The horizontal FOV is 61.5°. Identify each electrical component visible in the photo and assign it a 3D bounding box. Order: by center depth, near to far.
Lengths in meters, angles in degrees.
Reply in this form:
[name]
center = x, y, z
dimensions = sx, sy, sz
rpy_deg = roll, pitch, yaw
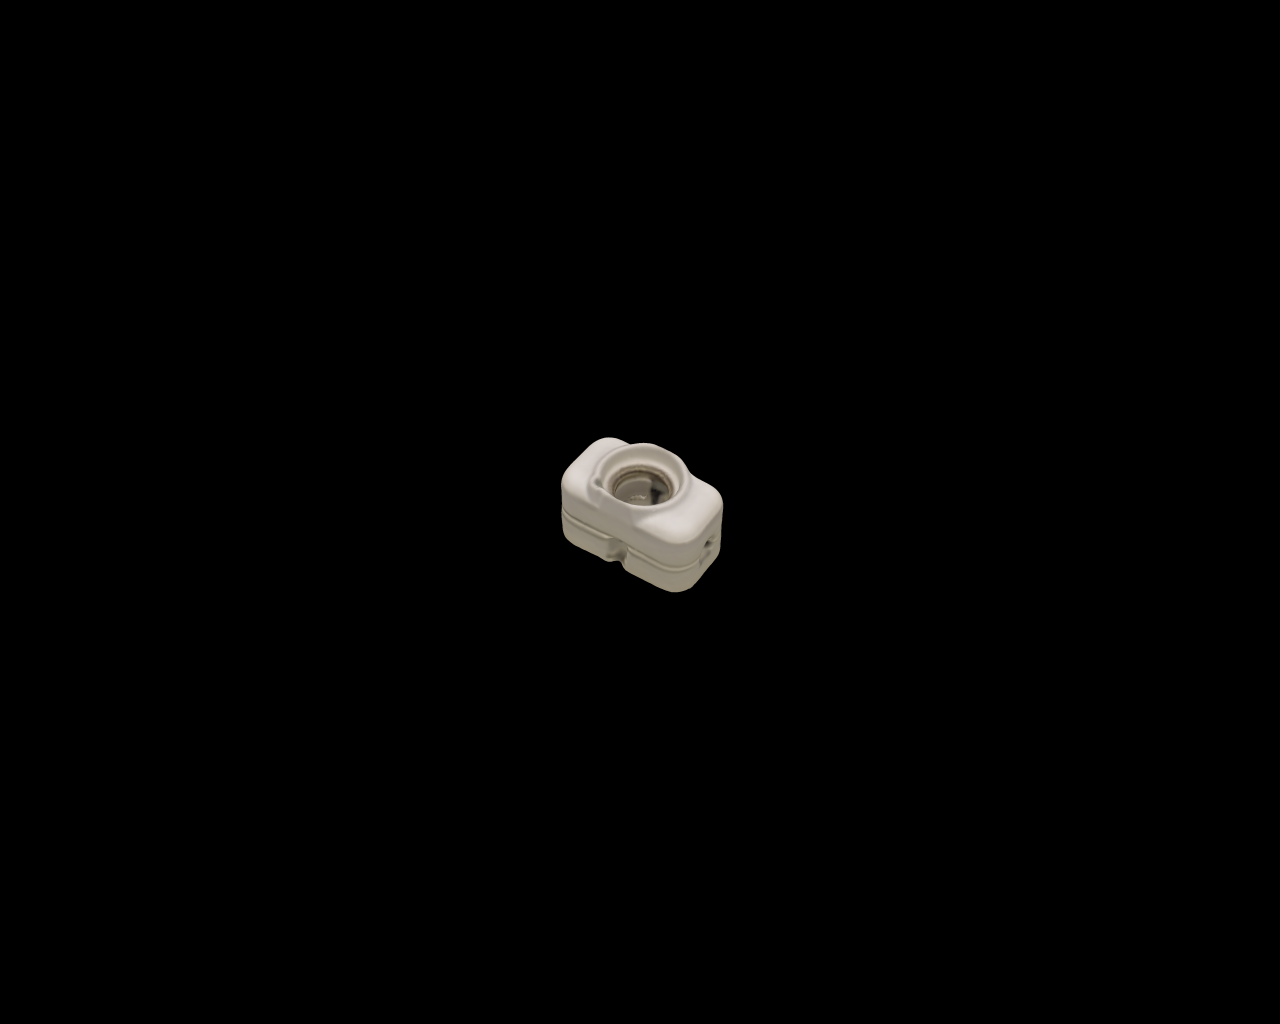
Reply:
[electrical component]
center = 0.001, -0.003, 0.650
dimensions = 0.095, 0.059, 0.054
rpy_deg = 27, 53, 22
